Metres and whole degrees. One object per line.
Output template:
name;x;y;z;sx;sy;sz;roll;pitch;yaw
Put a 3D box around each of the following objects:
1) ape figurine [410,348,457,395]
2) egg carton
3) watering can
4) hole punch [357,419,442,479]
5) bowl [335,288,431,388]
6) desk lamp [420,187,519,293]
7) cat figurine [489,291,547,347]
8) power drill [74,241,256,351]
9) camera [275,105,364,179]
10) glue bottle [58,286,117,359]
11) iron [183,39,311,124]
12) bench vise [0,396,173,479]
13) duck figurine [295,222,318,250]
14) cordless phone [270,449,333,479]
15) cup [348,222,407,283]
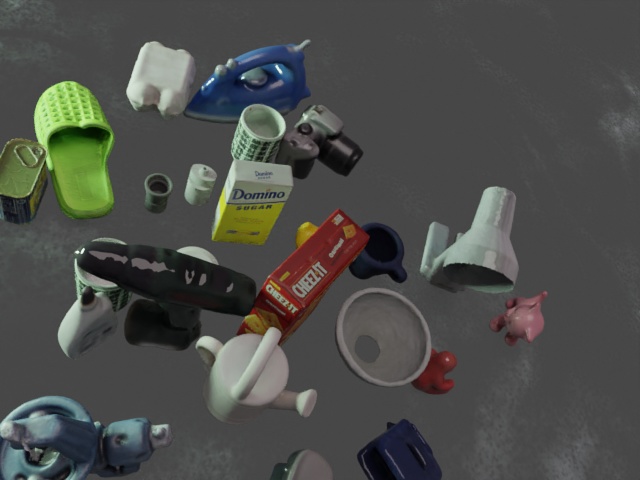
ape figurine;0.193;0.211;0.941;0.076;0.092;0.077;-1;62;-23
egg carton;-0.288;-0.294;1.051;0.107;0.069;0.150;13;57;-15
watering can;-0.086;0.182;0.779;0.173;0.194;0.101;15;57;-14
hole punch;0.125;0.325;0.846;0.101;0.091;0.108;-25;73;-32
bowl;0.092;0.166;0.936;0.168;0.074;0.167;10;58;-17
desk lamp;0.266;0.014;1.013;0.118;0.213;0.203;23;55;-8
cat figurine;0.375;0.139;1.044;0.067;0.117;0.128;45;55;7
power drill;-0.211;0.079;0.779;0.230;0.208;0.075;10;58;-17
camera;0.009;-0.178;1.088;0.137;0.100;0.143;36;54;1
glue bottle;-0.303;0.100;0.750;0.078;0.173;0.037;-34;78;-34
iron;-0.130;-0.307;1.081;0.259;0.141;0.118;-24;72;-32
bench vise;-0.280;0.222;0.659;0.208;0.219;0.121;-18;69;-30
duck figurine;0.009;0.004;0.990;0.104;0.086;0.078;47;55;8
cordless phone;-0.013;0.337;0.724;0.094;0.185;0.147;24;55;-8
cup;0.097;0.039;1.001;0.092;0.095;0.117;-33;77;-34
